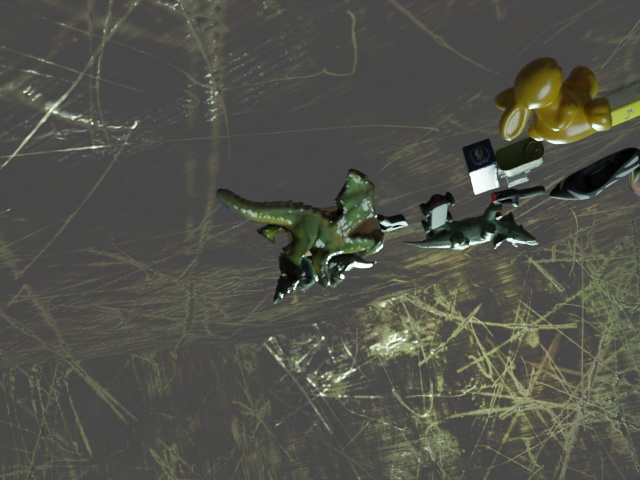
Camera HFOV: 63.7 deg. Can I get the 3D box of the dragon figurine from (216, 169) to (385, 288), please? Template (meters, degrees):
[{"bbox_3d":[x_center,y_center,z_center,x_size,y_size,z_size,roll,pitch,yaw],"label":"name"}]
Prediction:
[{"bbox_3d":[0.003,-0.054,1.064,0.404,0.242,0.124,43,3,-42],"label":"dragon figurine"}]

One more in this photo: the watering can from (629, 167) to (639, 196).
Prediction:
[{"bbox_3d":[1.137,-0.207,1.693,0.223,0.105,0.345,-19,-15,16],"label":"watering can"}]
